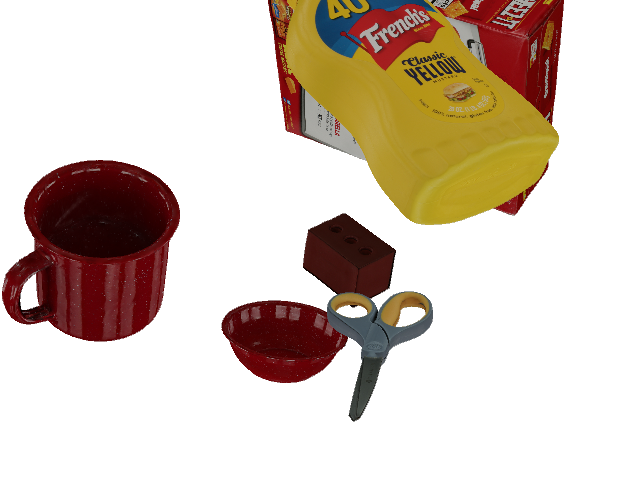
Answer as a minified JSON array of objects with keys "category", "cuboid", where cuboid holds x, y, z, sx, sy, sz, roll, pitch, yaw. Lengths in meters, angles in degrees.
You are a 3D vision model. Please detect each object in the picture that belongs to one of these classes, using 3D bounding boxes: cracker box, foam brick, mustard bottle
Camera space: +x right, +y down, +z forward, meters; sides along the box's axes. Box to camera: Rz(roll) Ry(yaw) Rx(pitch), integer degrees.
[{"category":"cracker box","cuboid":[0.069,-0.130,0.806,0.214,0.164,0.072,22,52,25]},{"category":"foam brick","cuboid":[0.028,0.019,1.059,0.052,0.051,0.078,-26,47,-34]},{"category":"mustard bottle","cuboid":[0.036,-0.097,0.584,0.096,0.192,0.058,-20,-32,-28]}]

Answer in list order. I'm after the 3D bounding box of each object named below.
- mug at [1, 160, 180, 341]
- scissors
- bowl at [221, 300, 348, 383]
[{"category":"mug","cuboid":[-0.146,0.015,0.667,0.093,0.082,0.117,36,48,23]},{"category":"scissors","cuboid":[0.026,0.081,0.829,0.096,0.016,0.201,10,24,24]},{"category":"bowl","cuboid":[-0.047,0.136,1.363,0.162,0.055,0.162,5,22,-2]}]
